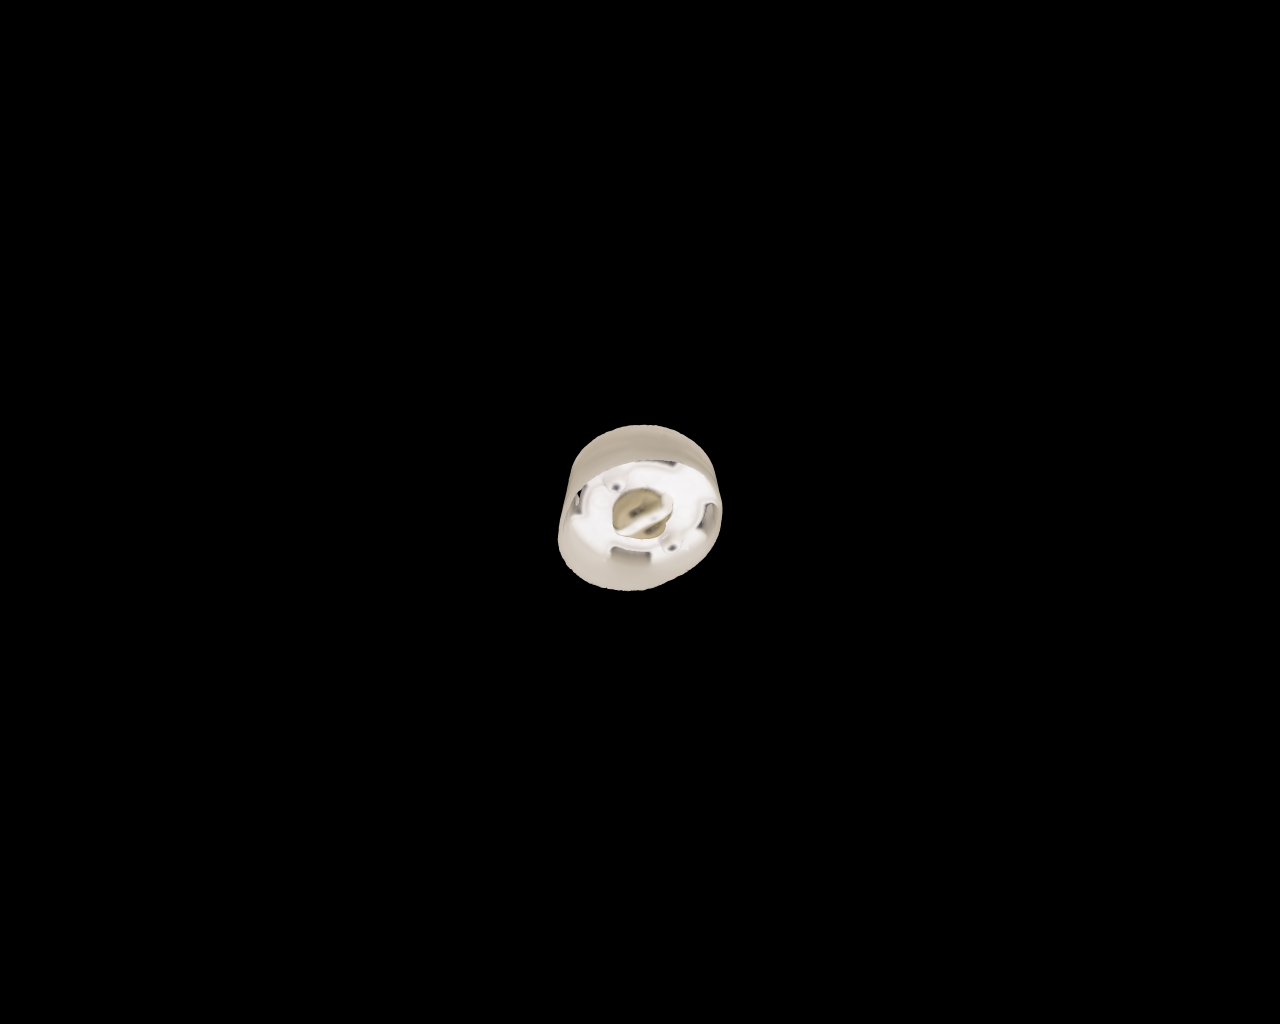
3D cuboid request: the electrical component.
[{"bbox_3d":[0.001,-0.003,0.650,0.099,0.099,0.064,0,43,0],"label":"electrical component"}]
